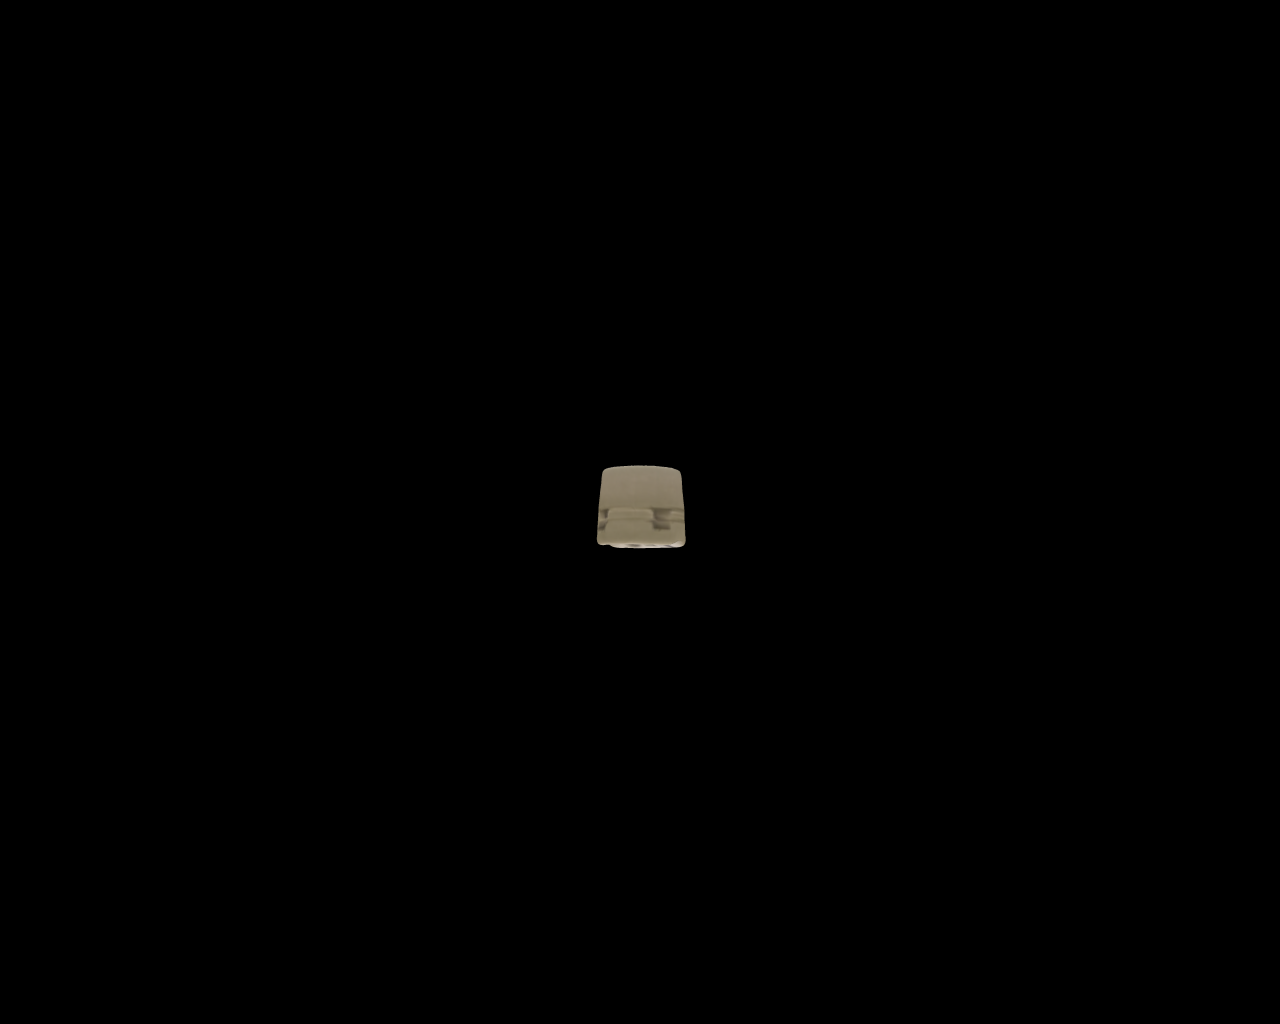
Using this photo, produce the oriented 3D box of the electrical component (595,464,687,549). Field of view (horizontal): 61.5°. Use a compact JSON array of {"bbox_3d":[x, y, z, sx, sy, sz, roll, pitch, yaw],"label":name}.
[{"bbox_3d":[0.001,-0.003,0.650,0.055,0.047,0.055,0,-5,0],"label":"electrical component"}]
